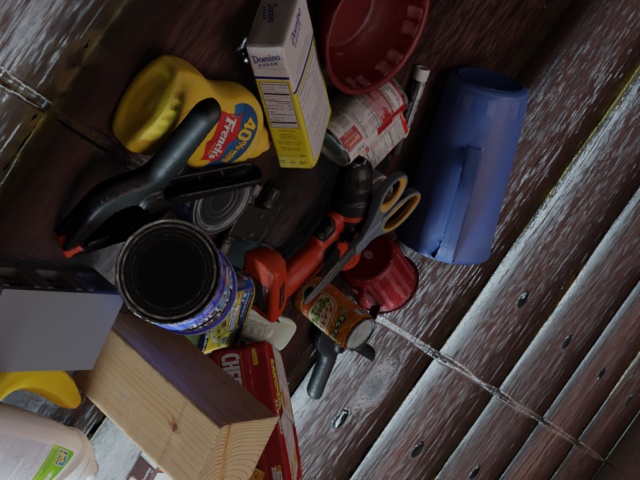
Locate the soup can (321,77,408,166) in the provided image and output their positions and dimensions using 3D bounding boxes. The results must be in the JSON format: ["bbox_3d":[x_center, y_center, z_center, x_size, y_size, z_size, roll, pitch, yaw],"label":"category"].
[{"bbox_3d":[0.043,-0.142,1.224,0.102,0.069,0.068,-45,146,-14],"label":"soup can"}]

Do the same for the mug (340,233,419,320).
[{"bbox_3d":[0.072,0.050,1.410,0.081,0.093,0.117,51,51,-52],"label":"mug"}]

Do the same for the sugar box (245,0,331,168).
[{"bbox_3d":[-0.030,-0.165,1.099,0.176,0.048,0.093,72,26,-49],"label":"sugar box"}]

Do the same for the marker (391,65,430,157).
[{"bbox_3d":[0.111,-0.161,1.341,0.020,0.020,0.121,-14,130,-46],"label":"marker"}]

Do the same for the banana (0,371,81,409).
[{"bbox_3d":[-0.294,0.144,1.053,0.197,0.037,0.069,2,90,-73],"label":"banana"}]

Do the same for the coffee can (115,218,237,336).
[{"bbox_3d":[-0.141,0.041,1.075,0.103,0.103,0.140,-51,173,-6],"label":"coffee can"}]

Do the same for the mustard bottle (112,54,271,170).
[{"bbox_3d":[-0.111,-0.115,1.059,0.096,0.058,0.191,-53,149,15],"label":"mustard bottle"}]

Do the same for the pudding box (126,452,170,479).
[{"bbox_3d":[-0.190,0.285,1.340,0.089,0.039,0.113,13,112,-58],"label":"pudding box"}]

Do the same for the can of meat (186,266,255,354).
[{"bbox_3d":[-0.127,0.083,1.222,0.083,0.057,0.102,-12,129,-50],"label":"can of meat"}]

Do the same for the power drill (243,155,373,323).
[{"bbox_3d":[-0.008,0.002,1.279,0.187,0.057,0.184,-35,149,-32],"label":"power drill"}]

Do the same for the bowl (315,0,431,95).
[{"bbox_3d":[0.046,-0.241,1.151,0.161,0.055,0.162,-33,141,-31],"label":"bowl"}]

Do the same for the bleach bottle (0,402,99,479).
[{"bbox_3d":[-0.315,0.227,1.106,0.102,0.068,0.250,-52,150,-2],"label":"bleach bottle"}]

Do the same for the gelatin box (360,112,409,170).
[{"bbox_3d":[0.064,-0.129,1.299,0.089,0.030,0.073,-46,148,-12],"label":"gelatin box"}]

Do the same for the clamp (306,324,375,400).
[{"bbox_3d":[0.032,0.139,1.493,0.120,0.039,0.171,-30,140,-34],"label":"clamp"}]

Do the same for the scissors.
[{"bbox_3d":[0.049,-0.010,1.281,0.201,0.016,0.096,-39,146,-23],"label":"scissors"}]

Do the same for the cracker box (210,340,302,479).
[{"bbox_3d":[-0.072,0.207,1.241,0.072,0.164,0.213,-10,171,1],"label":"cracker box"}]

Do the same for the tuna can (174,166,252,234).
[{"bbox_3d":[-0.113,-0.049,1.138,0.086,0.034,0.086,-33,143,-30],"label":"tuna can"}]

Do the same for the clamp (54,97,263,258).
[{"bbox_3d":[-0.159,-0.052,1.012,0.210,0.036,0.164,-28,156,-6],"label":"clamp"}]

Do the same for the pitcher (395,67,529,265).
[{"bbox_3d":[0.190,-0.093,1.397,0.144,0.149,0.243,-7,122,-36],"label":"pitcher"}]

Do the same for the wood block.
[{"bbox_3d":[-0.156,0.167,1.120,0.090,0.206,0.091,3,117,-53],"label":"wood block"}]
